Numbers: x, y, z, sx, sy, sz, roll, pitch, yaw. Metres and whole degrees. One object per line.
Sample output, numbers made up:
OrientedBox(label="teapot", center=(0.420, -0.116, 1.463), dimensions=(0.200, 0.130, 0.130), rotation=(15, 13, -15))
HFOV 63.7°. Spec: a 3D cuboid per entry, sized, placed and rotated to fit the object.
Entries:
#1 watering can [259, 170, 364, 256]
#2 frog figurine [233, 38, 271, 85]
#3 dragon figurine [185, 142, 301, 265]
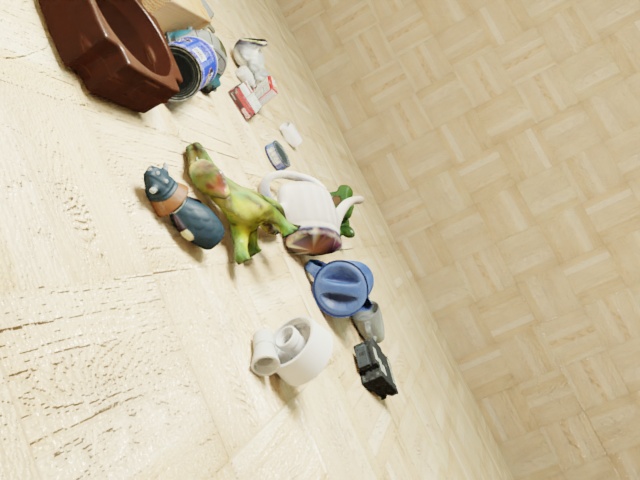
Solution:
OrientedBox(label="watering can", center=(0.004, -0.064, 1.276), dimensions=(0.346, 0.229, 0.102), rotation=(11, -37, -37))
OrientedBox(label="frog figurine", center=(-0.212, -0.540, 1.596), dimensions=(0.123, 0.157, 0.139), rotation=(-3, 25, -25))
OrientedBox(label="dragon figurine", center=(-0.153, -0.087, 0.953), dimensions=(0.122, 0.242, 0.412), rotation=(-35, 6, 1))
